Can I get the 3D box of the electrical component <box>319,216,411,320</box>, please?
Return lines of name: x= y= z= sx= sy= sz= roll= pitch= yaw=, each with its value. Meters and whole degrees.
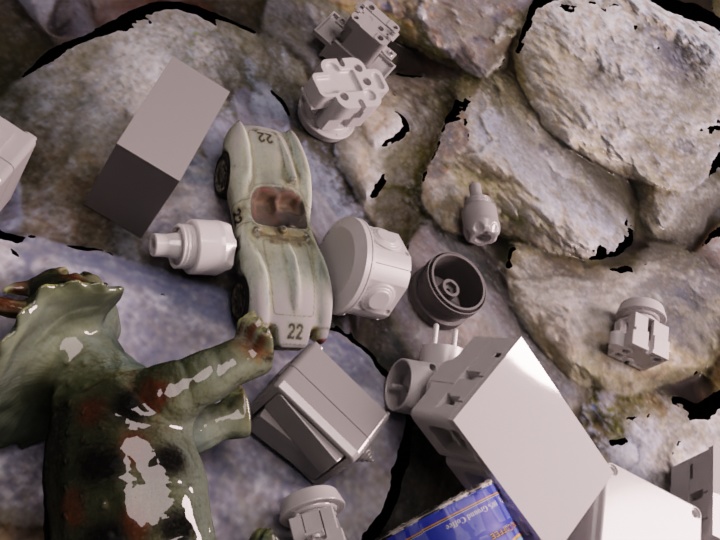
electrical component: x=0.000 y=0.000 z=0.874 sx=0.051 sy=0.080 sz=0.080 roll=14 pitch=55 yaw=-32

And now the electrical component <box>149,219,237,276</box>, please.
electrical component: x=-0.130 y=-0.018 z=0.824 sx=0.062 sy=0.043 sz=0.043 roll=2 pitch=61 yaw=-31

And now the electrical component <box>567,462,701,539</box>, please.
electrical component: x=0.222 y=0.231 z=0.887 sx=0.109 sy=0.056 sz=0.108 roll=28 pitch=50 yaw=-15

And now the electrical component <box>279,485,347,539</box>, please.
electrical component: x=-0.029 y=0.185 z=0.754 sx=0.048 sy=0.066 sz=0.055 roll=-17 pitch=58 yaw=-2

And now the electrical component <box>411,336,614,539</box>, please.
electrical component: x=0.118 y=0.135 z=0.839 sx=0.089 sy=0.062 sz=0.150 roll=-47 pitch=113 yaw=-25

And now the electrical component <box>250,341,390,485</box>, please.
electrical component: x=-0.030 y=0.114 z=0.793 sx=0.096 sy=0.062 sz=0.061 roll=44 pitch=48 yaw=-1

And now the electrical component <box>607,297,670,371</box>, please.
electrical component: x=0.270 y=0.060 z=1.036 sx=0.066 sy=0.048 sz=0.055 roll=24 pitch=58 yaw=-18

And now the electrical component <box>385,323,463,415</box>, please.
electrical component: x=0.066 y=0.084 z=0.879 sx=0.077 sy=0.044 sz=0.079 roll=16 pitch=72 yaw=-25

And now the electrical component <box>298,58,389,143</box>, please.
electrical component: x=-0.021 y=-0.152 z=0.972 sx=0.078 sy=0.057 sz=0.058 roll=-12 pitch=69 yaw=-38

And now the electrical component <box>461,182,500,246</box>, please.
electrical component: x=0.112 y=-0.055 z=1.012 sx=0.035 sy=0.035 sz=0.061 roll=13 pitch=53 yaw=-26

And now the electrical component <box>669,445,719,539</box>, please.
electrical component: x=0.351 y=0.236 z=0.964 sx=0.150 sy=0.062 sz=0.089 roll=28 pitch=50 yaw=-15

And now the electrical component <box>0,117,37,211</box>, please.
electrical component: x=-0.269 y=-0.070 z=0.730 sx=0.062 sy=0.096 sz=0.061 roll=34 pitch=49 yaw=-10

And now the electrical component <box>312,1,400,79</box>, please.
electrical component: x=0.001 y=-0.218 z=1.024 sx=0.081 sy=0.064 sz=0.042 roll=40 pitch=47 yaw=-5
